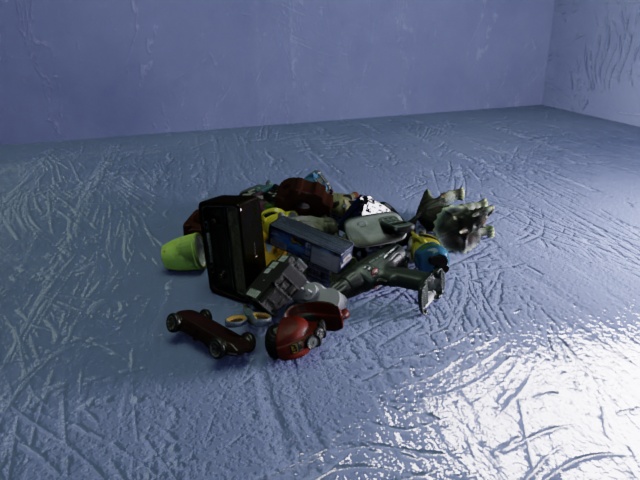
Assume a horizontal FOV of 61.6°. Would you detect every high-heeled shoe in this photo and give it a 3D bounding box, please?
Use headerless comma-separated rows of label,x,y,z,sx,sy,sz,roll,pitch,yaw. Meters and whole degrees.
high-heeled shoe,0.186,-0.032,1.526,0.145,0.086,0.249,-50,26,-22

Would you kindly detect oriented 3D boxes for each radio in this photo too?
radio,-0.193,0.015,1.197,0.131,0.229,0.073,9,21,34

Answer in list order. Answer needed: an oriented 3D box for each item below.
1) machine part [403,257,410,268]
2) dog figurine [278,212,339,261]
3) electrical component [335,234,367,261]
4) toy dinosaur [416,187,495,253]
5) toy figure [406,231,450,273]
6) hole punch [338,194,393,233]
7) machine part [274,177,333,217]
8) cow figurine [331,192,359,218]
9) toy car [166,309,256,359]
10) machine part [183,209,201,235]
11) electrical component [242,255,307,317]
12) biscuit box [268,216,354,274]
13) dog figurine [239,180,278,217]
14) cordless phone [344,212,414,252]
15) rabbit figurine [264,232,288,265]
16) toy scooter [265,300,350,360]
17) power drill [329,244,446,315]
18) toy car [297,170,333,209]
machine part,0.177,0.045,1.345,0.084,0.039,0.139,-10,24,2
dog figurine,-0.003,-0.008,1.403,0.190,0.121,0.172,-4,37,-34
electrical component,0.079,0.021,1.388,0.102,0.045,0.078,14,57,15
toy dinosaur,0.348,-0.068,1.515,0.192,0.131,0.405,-11,18,-22
toy figure,0.266,0.039,1.298,0.089,0.082,0.180,14,12,-13
hole punch,0.122,-0.050,1.433,0.142,0.115,0.092,27,-11,-31
machine part,-0.048,-0.095,1.521,0.179,0.179,0.056,2,46,8
cow figurine,0.065,-0.102,1.643,0.195,0.085,0.127,13,28,38
toy car,-0.209,0.181,1.024,0.202,0.053,0.089,19,10,38
machine part,-0.267,-0.032,1.501,0.202,0.087,0.201,-1,23,5
electrical component,-0.089,0.090,1.123,0.134,0.058,0.115,-48,21,-14
biscuit box,-0.024,0.008,1.245,0.203,0.059,0.063,23,37,25
dog figurine,-0.222,-0.098,1.637,0.219,0.108,0.192,-18,30,-24
cordless phone,0.141,-0.017,1.270,0.147,0.088,0.184,-9,4,-7
rabbit figurine,-0.149,0.045,1.309,0.162,0.121,0.173,-7,35,-36
toy scooter,-0.018,0.163,1.014,0.135,0.075,0.184,-6,18,17
power drill,0.153,0.097,1.176,0.208,0.085,0.232,10,34,42
toy car,-0.038,-0.127,1.595,0.103,0.161,0.109,-23,70,-36
